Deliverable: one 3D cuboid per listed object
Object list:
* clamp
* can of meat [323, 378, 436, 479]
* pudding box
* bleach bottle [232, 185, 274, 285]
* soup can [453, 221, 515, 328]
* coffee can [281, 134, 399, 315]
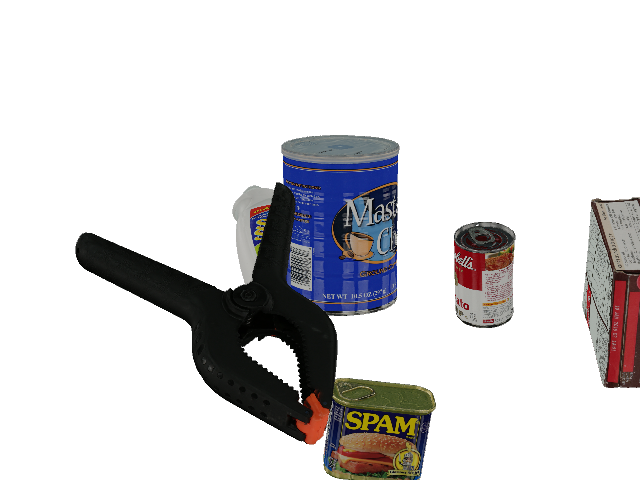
[{"bbox_3d":[-0.060,0.047,0.699,0.164,0.036,0.210,-12,49,-20],"label":"clamp"},{"bbox_3d":[0.055,0.187,1.043,0.102,0.084,0.057,7,17,-3],"label":"can of meat"},{"bbox_3d":[0.206,0.033,0.725,0.039,0.090,0.113,0,27,4],"label":"pudding box"},{"bbox_3d":[-0.059,0.001,1.240,0.102,0.068,0.251,-8,29,-13],"label":"bleach bottle"},{"bbox_3d":[0.185,0.039,1.206,0.068,0.102,0.068,-4,29,2],"label":"soup can"},{"bbox_3d":[0.018,-0.016,0.943,0.103,0.140,0.103,0,15,0],"label":"coffee can"}]
